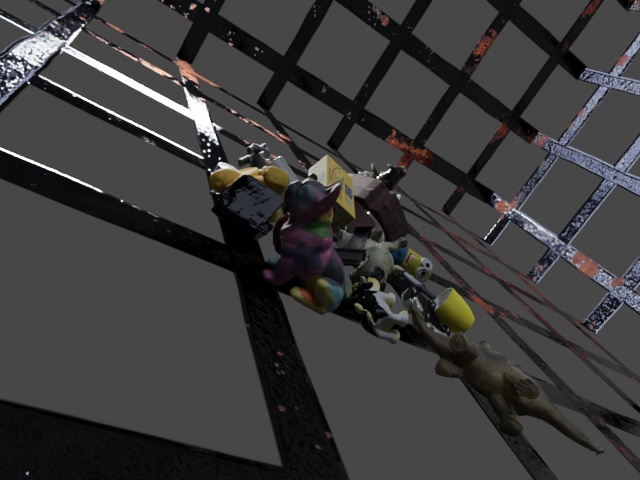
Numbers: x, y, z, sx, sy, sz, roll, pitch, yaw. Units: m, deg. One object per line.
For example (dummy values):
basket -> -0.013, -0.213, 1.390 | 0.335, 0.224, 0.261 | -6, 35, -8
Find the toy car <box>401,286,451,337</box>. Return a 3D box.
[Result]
toy car -> 0.232, 0.169, 1.198 | 0.073, 0.056, 0.202 | 35, 15, -16

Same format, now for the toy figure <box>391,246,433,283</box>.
toy figure -> 0.236, 0.054, 1.519 | 0.180, 0.082, 0.089 | 29, 10, -1

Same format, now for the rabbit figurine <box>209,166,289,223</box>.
rabbit figurine -> -0.160, -0.124, 1.212 | 0.173, 0.121, 0.162 | 12, 15, -7

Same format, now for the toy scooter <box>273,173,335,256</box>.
toy scooter -> -0.034, -0.056, 1.076 | 0.075, 0.184, 0.135 | 19, 48, -31

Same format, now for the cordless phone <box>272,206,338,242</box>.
cordless phone -> -0.002, -0.004, 1.212 | 0.184, 0.088, 0.147 | 21, 18, -51

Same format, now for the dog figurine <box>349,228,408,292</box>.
dog figurine -> 0.097, 0.051, 1.238 | 0.173, 0.121, 0.190 | 4, 17, 33

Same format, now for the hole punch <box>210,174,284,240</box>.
hole punch -> -0.150, -0.054, 1.088 | 0.142, 0.092, 0.116 | 37, 46, 6

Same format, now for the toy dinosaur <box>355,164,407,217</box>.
toy dinosaur -> 0.136, -0.140, 1.738 | 0.192, 0.131, 0.405 | 32, -17, -21

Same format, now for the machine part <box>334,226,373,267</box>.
machine part -> 0.075, 0.016, 1.193 | 0.084, 0.039, 0.139 | -3, 31, 30

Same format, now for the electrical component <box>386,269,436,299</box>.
electrical component -> 0.231, 0.123, 1.350 | 0.119, 0.047, 0.074 | 41, 17, 27

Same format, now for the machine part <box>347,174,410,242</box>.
machine part -> 0.129, -0.071, 1.423 | 0.202, 0.087, 0.200 | 19, -34, 46

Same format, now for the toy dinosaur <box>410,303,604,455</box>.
toy dinosaur -> 0.357, 0.277, 1.028 | 0.471, 0.105, 0.198 | 40, 12, 8

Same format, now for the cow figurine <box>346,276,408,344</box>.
cow figurine -> 0.095, 0.124, 1.040 | 0.098, 0.068, 0.167 | 19, 19, -26

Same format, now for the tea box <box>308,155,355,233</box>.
tea box -> 0.025, -0.109, 1.253 | 0.098, 0.068, 0.170 | 39, 29, -29

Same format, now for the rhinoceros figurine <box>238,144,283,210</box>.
rhinoceros figurine -> -0.136, -0.163, 1.400 | 0.112, 0.073, 0.190 | -9, 64, -47

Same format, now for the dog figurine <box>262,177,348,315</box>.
dog figurine -> 0.000, -0.002, 0.942 | 0.191, 0.219, 0.108 | 32, 18, 0

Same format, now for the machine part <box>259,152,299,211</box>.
machine part -> -0.075, -0.114, 1.310 | 0.243, 0.079, 0.079 | 55, 15, -2
